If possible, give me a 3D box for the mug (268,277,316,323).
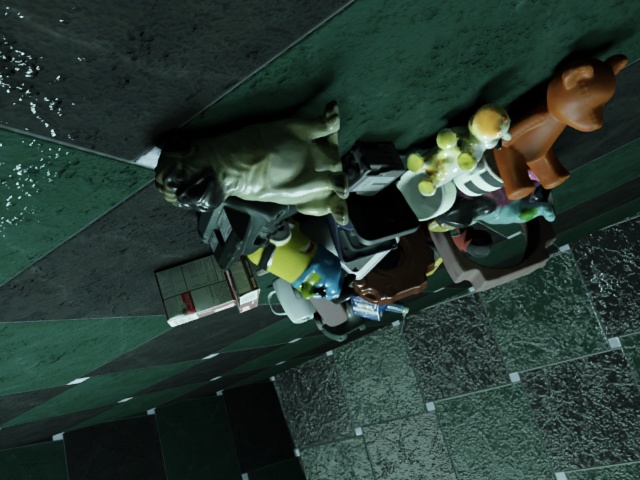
[{"bbox_3d":[-0.063,0.136,1.210,0.110,0.107,0.080,-26,162,10],"label":"mug"}]

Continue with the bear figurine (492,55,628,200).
[{"bbox_3d":[0.334,-0.156,0.741,0.120,0.132,0.196,-17,169,-30],"label":"bear figurine"}]

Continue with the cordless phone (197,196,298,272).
[{"bbox_3d":[-0.063,-0.045,0.715,0.184,0.089,0.146,-25,168,-30],"label":"cordless phone"}]

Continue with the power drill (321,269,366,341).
[{"bbox_3d":[0.047,0.115,1.191,0.232,0.207,0.086,-18,-153,-39],"label":"power drill"}]

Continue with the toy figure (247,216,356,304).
[{"bbox_3d":[-0.032,0.035,0.824,0.089,0.180,0.082,-49,-168,9],"label":"toy figure"}]

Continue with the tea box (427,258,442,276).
[{"bbox_3d":[0.229,0.030,1.253,0.068,0.098,0.169,-20,162,-6],"label":"tea box"}]

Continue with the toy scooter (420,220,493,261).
[{"bbox_3d":[0.265,-0.018,1.138,0.184,0.135,0.075,-5,139,4],"label":"toy scooter"}]

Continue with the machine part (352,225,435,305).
[{"bbox_3d":[0.129,0.033,1.017,0.179,0.179,0.056,-20,160,-3],"label":"machine part"}]

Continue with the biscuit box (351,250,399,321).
[{"bbox_3d":[0.130,0.076,1.119,0.063,0.059,0.203,10,-140,25],"label":"biscuit box"}]

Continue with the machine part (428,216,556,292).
[{"bbox_3d":[0.327,-0.015,1.039,0.201,0.201,0.087,-20,162,-5],"label":"machine part"}]

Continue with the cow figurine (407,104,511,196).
[{"bbox_3d":[0.206,-0.132,0.746,0.098,0.068,0.167,-28,175,-40],"label":"cow figurine"}]

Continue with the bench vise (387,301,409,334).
[{"bbox_3d":[0.119,0.152,1.392,0.241,0.129,0.223,14,167,-2],"label":"bench vise"}]

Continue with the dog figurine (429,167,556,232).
[{"bbox_3d":[0.295,-0.080,0.962,0.219,0.108,0.191,-10,-160,24],"label":"dog figurine"}]

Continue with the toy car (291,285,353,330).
[{"bbox_3d":[0.008,0.111,1.059,0.089,0.053,0.201,-24,140,6],"label":"toy car"}]

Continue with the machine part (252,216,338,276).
[{"bbox_3d":[-0.002,-0.003,0.896,0.243,0.079,0.079,-23,164,6],"label":"machine part"}]

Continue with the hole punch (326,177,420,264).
[{"bbox_3d":[0.070,-0.033,0.813,0.142,0.116,0.092,-16,157,-24],"label":"hole punch"}]

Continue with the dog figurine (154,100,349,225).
[{"bbox_3d":[-0.069,-0.071,0.591,0.191,0.121,0.172,-7,160,2],"label":"dog figurine"}]

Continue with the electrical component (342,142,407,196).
[{"bbox_3d":[0.077,-0.097,0.745,0.119,0.048,0.075,-3,156,-44],"label":"electrical component"}]
